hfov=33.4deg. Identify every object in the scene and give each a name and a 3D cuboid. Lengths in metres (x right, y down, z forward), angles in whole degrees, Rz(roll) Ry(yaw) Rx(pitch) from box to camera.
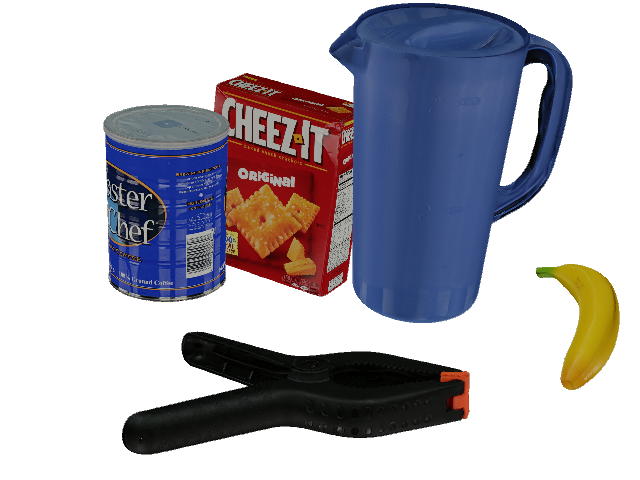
[{"bbox_3d":[-0.129,-0.033,0.900,0.103,0.140,0.103,3,23,-1],"label":"coffee can"},{"bbox_3d":[0.096,-0.059,0.857,0.149,0.243,0.144,24,35,33],"label":"pitcher"},{"bbox_3d":[-0.011,0.093,0.690,0.210,0.036,0.164,-1,15,-1],"label":"clamp"},{"bbox_3d":[-0.043,-0.061,1.196,0.164,0.214,0.072,19,28,24],"label":"cracker box"},{"bbox_3d":[0.255,0.074,1.030,0.070,0.037,0.197,-28,23,18],"label":"banana"}]
